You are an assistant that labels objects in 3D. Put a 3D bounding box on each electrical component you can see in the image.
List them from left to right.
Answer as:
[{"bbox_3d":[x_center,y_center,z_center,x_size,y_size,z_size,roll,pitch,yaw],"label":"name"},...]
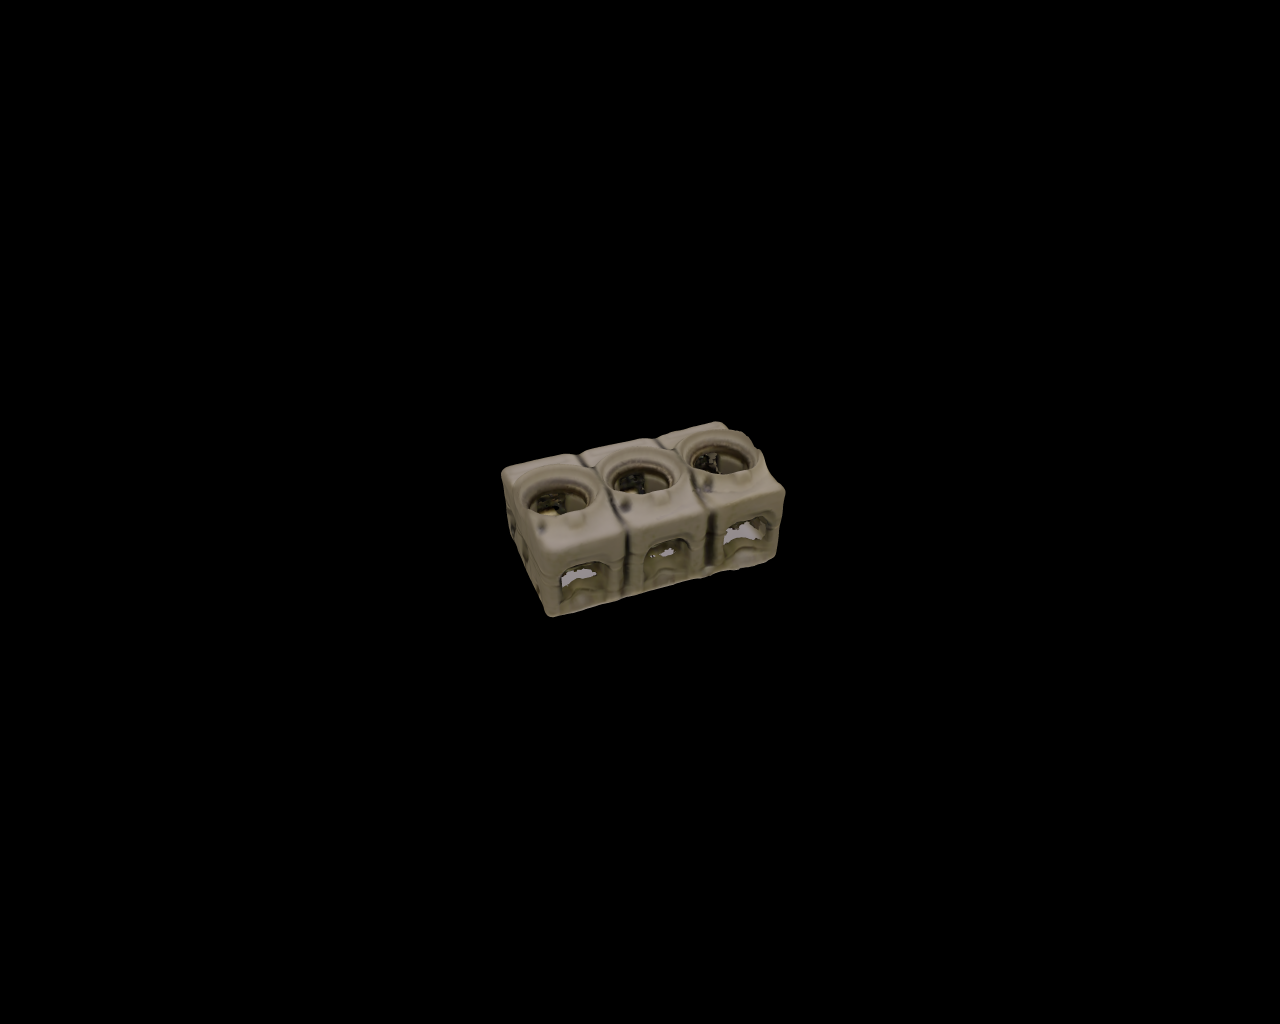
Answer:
[{"bbox_3d":[0.001,-0.003,0.650,0.150,0.061,0.090,-14,40,-17],"label":"electrical component"}]
